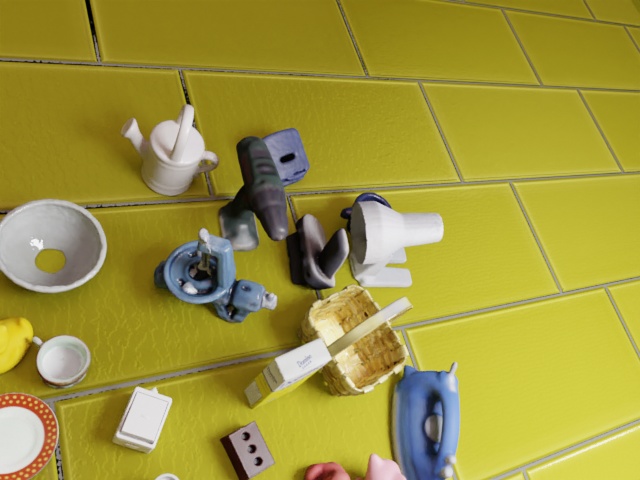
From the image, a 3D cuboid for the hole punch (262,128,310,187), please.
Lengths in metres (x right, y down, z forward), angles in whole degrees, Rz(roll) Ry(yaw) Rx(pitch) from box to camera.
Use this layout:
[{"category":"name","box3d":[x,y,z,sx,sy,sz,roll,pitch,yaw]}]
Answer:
[{"category":"hole punch","box3d":[-0.077,-0.172,1.214,0.109,0.091,0.101,-28,78,-34]}]

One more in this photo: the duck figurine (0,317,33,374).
[{"category":"duck figurine","box3d":[-0.477,0.149,0.847,0.077,0.086,0.105,45,54,2]}]

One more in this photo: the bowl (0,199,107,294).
[{"category":"bowl","box3d":[-0.441,0.020,0.941,0.168,0.074,0.167,12,59,-20]}]

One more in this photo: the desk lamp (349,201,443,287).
[{"category":"desk lamp","box3d":[0.135,0.007,1.145,0.204,0.213,0.118,2,63,-25]}]

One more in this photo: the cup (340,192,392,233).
[{"category":"cup","box3d":[0.085,-0.042,1.220,0.118,0.094,0.091,-2,65,-27]}]

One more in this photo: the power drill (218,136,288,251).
[{"category":"power drill","box3d":[-0.122,-0.064,1.061,0.076,0.208,0.229,-2,65,-27]}]

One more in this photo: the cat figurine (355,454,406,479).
[{"category":"cat figurine","box3d":[0.107,0.427,0.963,0.067,0.117,0.127,1,63,-25]}]

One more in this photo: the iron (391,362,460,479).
[{"category":"iron","box3d":[0.211,0.351,1.041,0.119,0.141,0.258,16,58,-18]}]

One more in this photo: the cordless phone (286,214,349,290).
[{"category":"cordless phone","box3d":[0.010,0.004,1.103,0.094,0.184,0.147,-2,65,-27]}]

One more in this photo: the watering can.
[{"category":"watering can","box3d":[-0.273,-0.172,1.054,0.173,0.193,0.101,-6,66,-28]}]

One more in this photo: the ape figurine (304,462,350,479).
[{"category":"ape figurine","box3d":[0.019,0.402,0.949,0.076,0.092,0.078,-21,74,-33]}]

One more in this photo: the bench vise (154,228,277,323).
[{"category":"bench vise","box3d":[-0.163,0.050,0.972,0.208,0.219,0.121,8,61,-22]}]
